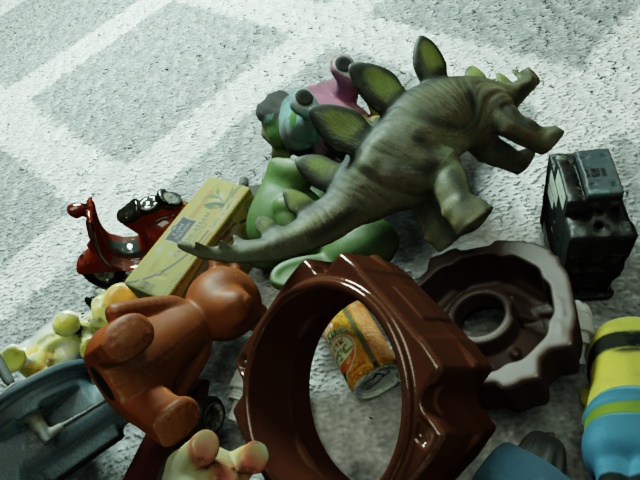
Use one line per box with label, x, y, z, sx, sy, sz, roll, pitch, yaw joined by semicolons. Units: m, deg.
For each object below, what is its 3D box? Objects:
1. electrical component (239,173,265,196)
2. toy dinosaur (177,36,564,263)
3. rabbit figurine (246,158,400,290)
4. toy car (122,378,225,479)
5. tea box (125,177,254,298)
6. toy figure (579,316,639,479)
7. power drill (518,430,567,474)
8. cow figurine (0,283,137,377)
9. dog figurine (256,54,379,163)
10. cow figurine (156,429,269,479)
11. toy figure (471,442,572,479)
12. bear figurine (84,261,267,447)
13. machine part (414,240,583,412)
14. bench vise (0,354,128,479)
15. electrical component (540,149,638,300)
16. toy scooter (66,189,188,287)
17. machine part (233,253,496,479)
electrical component;-0.091;-0.054;0.738;0.063;0.021;0.094;-10;51;10
toy dinosaur;0.087;-0.084;0.544;0.471;0.105;0.198;-39;80;-28
rabbit figurine;-0.001;-0.002;0.603;0.170;0.121;0.159;20;67;33
toy car;-0.157;0.228;0.513;0.089;0.053;0.202;-8;45;35
tea box;-0.138;0.020;0.645;0.068;0.098;0.169;16;58;27
toy figure;0.244;0.132;0.409;0.082;0.089;0.180;14;31;24
power drill;0.182;0.268;0.356;0.208;0.085;0.232;31;63;30
cow figurine;-0.283;0.111;0.636;0.167;0.068;0.098;-34;8;-13
dog figurine;0.004;-0.131;0.698;0.191;0.219;0.108;42;71;-8
cow figurine;-0.102;0.259;0.414;0.127;0.085;0.195;-38;43;44
toy figure;0.171;0.196;0.341;0.155;0.064;0.058;35;92;35
bear figurine;-0.117;0.087;0.521;0.196;0.120;0.132;-30;11;-36
machine part;0.155;0.079;0.507;0.179;0.056;0.179;-21;39;18
bench vise;-0.314;0.171;0.520;0.224;0.128;0.241;-36;75;-9
electrical component;0.258;-0.021;0.526;0.058;0.134;0.115;-5;52;11
toy scooter;-0.238;-0.015;0.680;0.184;0.135;0.075;-23;48;-3
machine part;0.023;0.127;0.451;0.201;0.087;0.201;-57;48;20
